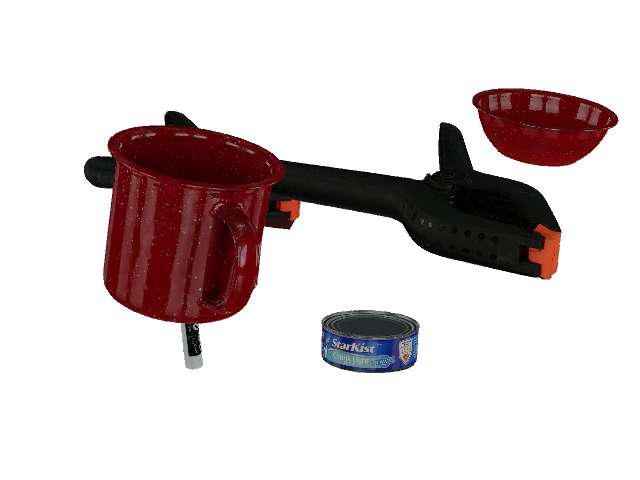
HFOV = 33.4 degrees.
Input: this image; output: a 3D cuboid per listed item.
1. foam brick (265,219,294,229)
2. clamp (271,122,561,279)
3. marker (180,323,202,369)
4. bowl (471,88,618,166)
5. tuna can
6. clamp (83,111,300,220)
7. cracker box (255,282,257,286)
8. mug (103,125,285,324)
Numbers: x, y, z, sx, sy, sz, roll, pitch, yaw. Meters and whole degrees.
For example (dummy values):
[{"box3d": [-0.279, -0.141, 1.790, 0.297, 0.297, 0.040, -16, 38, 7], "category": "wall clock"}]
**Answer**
[{"box3d": [-0.069, -0.052, 1.334, 0.078, 0.053, 0.051, 7, 28, 11], "category": "foam brick"}, {"box3d": [0.071, -0.026, 0.703, 0.164, 0.036, 0.210, -13, 29, -23], "category": "clamp"}, {"box3d": [-0.137, 0.076, 1.109, 0.020, 0.121, 0.020, -3, 21, 1], "category": "marker"}, {"box3d": [0.246, -0.124, 1.196, 0.162, 0.055, 0.162, 5, 23, -2], "category": "bowl"}, {"box3d": [0.043, 0.088, 0.934, 0.086, 0.034, 0.086, 2, 11, 0], "category": "tuna can"}, {"box3d": [-0.098, -0.051, 0.843, 0.172, 0.039, 0.120, 24, 44, 31], "category": "clamp"}, {"box3d": [-0.171, -0.033, 1.623, 0.164, 0.214, 0.072, 10, 19, 7], "category": "cracker box"}, {"box3d": [-0.065, -0.003, 0.562, 0.093, 0.081, 0.117, -5, 27, -35], "category": "mug"}]
